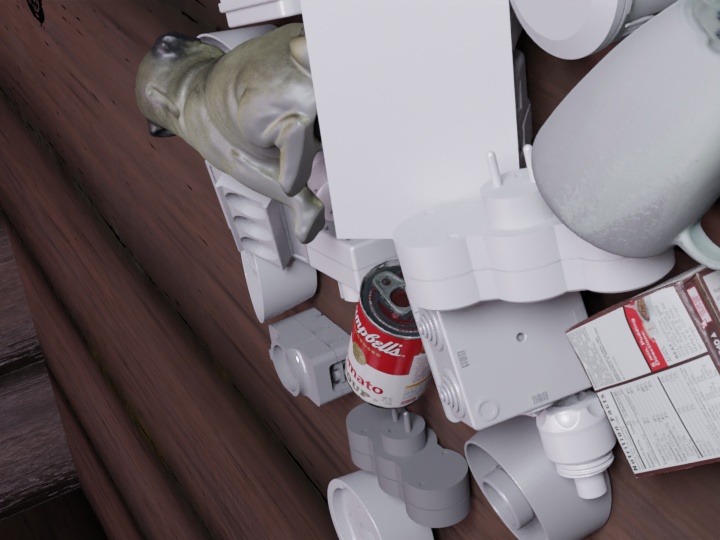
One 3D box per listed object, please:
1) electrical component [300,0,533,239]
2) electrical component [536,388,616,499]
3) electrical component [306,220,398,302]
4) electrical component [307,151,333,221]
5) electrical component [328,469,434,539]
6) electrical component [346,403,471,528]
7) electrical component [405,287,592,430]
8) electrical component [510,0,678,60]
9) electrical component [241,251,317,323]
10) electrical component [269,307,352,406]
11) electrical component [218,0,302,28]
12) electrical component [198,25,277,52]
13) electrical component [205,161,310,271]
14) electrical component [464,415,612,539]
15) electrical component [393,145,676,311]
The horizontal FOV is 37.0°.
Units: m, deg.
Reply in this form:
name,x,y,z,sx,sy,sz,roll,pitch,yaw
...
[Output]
name,x,y,z,sx,sy,sz,roll,pitch,yaw
electrical component,0.033,-0.113,0.575,0.060,0.105,0.186,-63,-31,-57
electrical component,0.131,0.104,0.639,0.043,0.043,0.062,9,119,64
electrical component,0.000,0.000,0.829,0.083,0.047,0.075,28,133,57
electrical component,-0.020,-0.071,0.821,0.048,0.048,0.062,95,155,-45
electrical component,0.024,0.222,0.945,0.108,0.060,0.108,47,148,41
electrical component,0.036,0.139,0.861,0.138,0.052,0.073,34,139,53
electrical component,0.084,0.036,0.616,0.048,0.100,0.099,-166,57,-77
electrical component,0.104,-0.139,0.483,0.080,0.051,0.080,47,148,41
electrical component,-0.083,-0.007,0.981,0.099,0.064,0.099,47,148,41
electrical component,-0.044,0.079,0.980,0.089,0.056,0.050,34,139,53
electrical component,-0.046,-0.201,0.723,0.113,0.078,0.057,16,120,62
electrical component,-0.086,-0.149,0.869,0.099,0.064,0.099,47,149,41
electrical component,-0.074,-0.057,0.874,0.079,0.063,0.121,24,160,12
electrical component,0.116,0.134,0.702,0.099,0.064,0.099,52,165,21
electrical component,0.082,-0.027,0.539,0.138,0.052,0.073,-7,116,21
